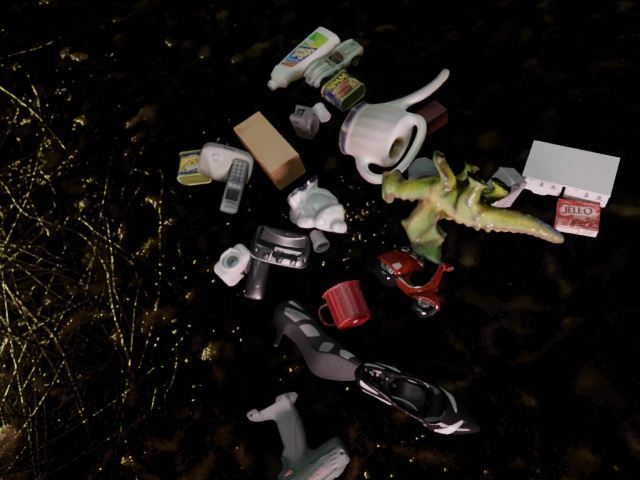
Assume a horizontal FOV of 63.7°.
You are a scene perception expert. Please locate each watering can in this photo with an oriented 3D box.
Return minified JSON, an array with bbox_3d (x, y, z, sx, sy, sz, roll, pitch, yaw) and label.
[{"bbox_3d":[0.183,-0.309,1.342,0.226,0.350,0.102,23,-10,32],"label":"watering can"}]

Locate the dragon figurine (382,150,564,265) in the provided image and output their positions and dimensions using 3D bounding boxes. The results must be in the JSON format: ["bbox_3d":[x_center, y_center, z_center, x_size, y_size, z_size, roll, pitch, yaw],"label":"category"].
[{"bbox_3d":[0.304,-0.050,1.169,0.414,0.239,0.123,43,27,20],"label":"dragon figurine"}]

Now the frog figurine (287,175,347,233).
[{"bbox_3d":[0.004,-0.064,1.272,0.161,0.120,0.139,42,35,16],"label":"frog figurine"}]
